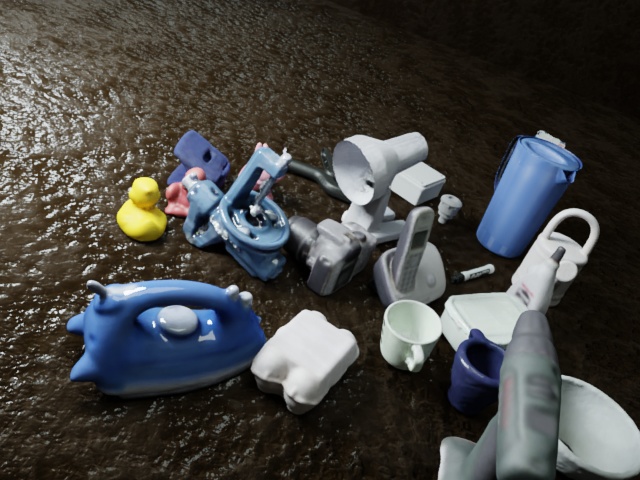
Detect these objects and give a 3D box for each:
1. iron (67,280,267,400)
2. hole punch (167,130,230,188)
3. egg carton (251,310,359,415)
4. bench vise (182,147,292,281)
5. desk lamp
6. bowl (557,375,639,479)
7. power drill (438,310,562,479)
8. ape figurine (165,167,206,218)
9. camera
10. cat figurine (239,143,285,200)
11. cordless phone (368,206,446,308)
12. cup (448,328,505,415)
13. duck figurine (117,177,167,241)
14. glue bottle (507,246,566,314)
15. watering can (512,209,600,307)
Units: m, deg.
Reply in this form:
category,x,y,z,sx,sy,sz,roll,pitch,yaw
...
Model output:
category,x,y,z,sx,sy,sz,roll,pitch,yaw
iron,-0.168,0.101,0.707,0.259,0.141,0.118,0,38,-28
hole punch,-0.221,-0.144,1.077,0.101,0.091,0.108,18,33,-4
egg carton,-0.018,0.159,0.769,0.107,0.069,0.151,31,34,16
bench vise,-0.130,-0.060,0.887,0.207,0.220,0.121,21,33,2
desk lamp,0.111,-0.104,1.084,0.204,0.213,0.117,-12,45,-39
bowl,0.354,0.274,0.797,0.167,0.075,0.167,14,34,-9
power drill,0.216,0.219,0.680,0.075,0.208,0.230,21,33,2
ape figurine,-0.222,-0.084,0.990,0.077,0.092,0.076,38,37,25
camera,0.009,0.003,0.979,0.136,0.101,0.143,34,36,21
cat figurine,-0.110,-0.138,1.104,0.067,0.118,0.127,5,36,-22
cordless phone,0.170,0.023,0.959,0.148,0.185,0.094,-15,47,-42
cup,0.220,0.193,0.823,0.092,0.095,0.117,13,34,-11
duck figurine,-0.283,-0.057,0.923,0.078,0.086,0.104,-1,38,-29
glue bottle,0.379,0.079,1.000,0.037,0.173,0.078,-2,39,-30
watering can,0.459,0.031,1.093,0.101,0.194,0.172,12,34,-12
